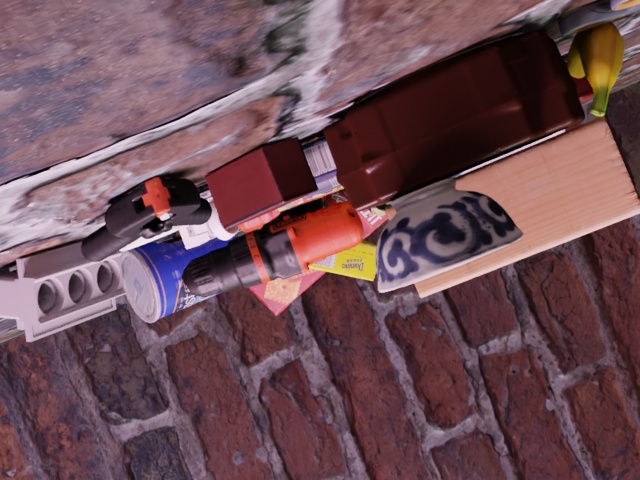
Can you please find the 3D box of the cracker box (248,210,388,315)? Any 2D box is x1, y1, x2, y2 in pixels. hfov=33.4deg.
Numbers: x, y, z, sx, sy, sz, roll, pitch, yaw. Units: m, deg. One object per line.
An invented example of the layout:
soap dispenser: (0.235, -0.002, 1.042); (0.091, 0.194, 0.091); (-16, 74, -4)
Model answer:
cracker box: (0.005, -0.009, 1.467); (0.214, 0.072, 0.164); (-41, -171, 15)

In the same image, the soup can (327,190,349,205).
soup can: (0.018, -0.066, 1.314); (0.068, 0.068, 0.102); (-22, 180, -38)

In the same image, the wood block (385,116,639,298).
wood block: (0.175, -0.030, 0.966); (0.206, 0.091, 0.090); (-22, 179, 15)

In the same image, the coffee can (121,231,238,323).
coffee can: (-0.183, 0.038, 1.419); (0.140, 0.103, 0.103); (-22, 179, -31)

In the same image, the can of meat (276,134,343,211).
can of meat: (-0.003, -0.067, 1.006); (0.084, 0.057, 0.102); (-20, 180, 14)

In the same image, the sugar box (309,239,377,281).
sugar box: (-0.008, 0.002, 1.234); (0.093, 0.048, 0.176); (13, -176, -23)

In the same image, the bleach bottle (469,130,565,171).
bleach bottle: (0.185, -0.117, 1.386); (0.251, 0.102, 0.068); (-6, -140, 0)

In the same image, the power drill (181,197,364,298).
power drill: (-0.054, -0.010, 1.101); (0.184, 0.057, 0.187); (-18, -157, 0)

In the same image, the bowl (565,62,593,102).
bowl: (0.252, -0.169, 1.261); (0.162, 0.055, 0.162); (-23, 179, 0)

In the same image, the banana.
banana: (0.243, -0.165, 0.955); (0.197, 0.037, 0.070); (-62, 174, -70)

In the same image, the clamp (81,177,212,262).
clamp: (-0.149, -0.017, 0.887); (0.120, 0.039, 0.171); (-27, 174, -6)

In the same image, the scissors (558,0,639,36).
scissors: (0.285, -0.208, 0.886); (0.201, 0.016, 0.096); (-23, 180, -25)

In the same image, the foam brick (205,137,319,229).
foam brick: (-0.051, -0.050, 0.930); (0.078, 0.051, 0.052); (-23, 180, 39)

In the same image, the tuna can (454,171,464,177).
tuna can: (0.112, -0.097, 1.072); (0.086, 0.086, 0.033); (-23, 177, 4)

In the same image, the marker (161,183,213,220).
marker: (-0.126, -0.035, 0.998); (0.121, 0.020, 0.020); (-23, 179, -2)
